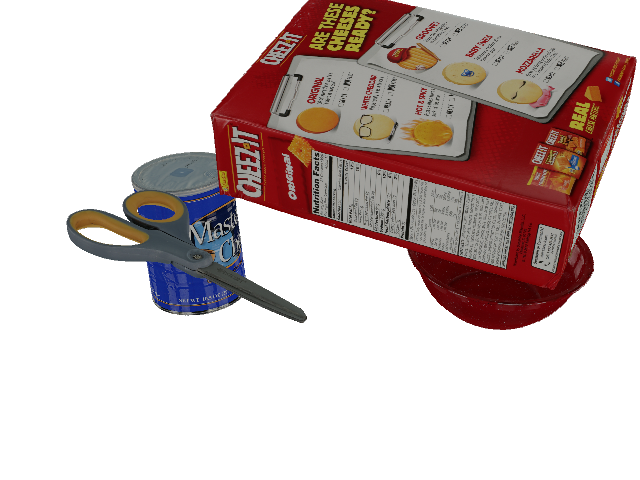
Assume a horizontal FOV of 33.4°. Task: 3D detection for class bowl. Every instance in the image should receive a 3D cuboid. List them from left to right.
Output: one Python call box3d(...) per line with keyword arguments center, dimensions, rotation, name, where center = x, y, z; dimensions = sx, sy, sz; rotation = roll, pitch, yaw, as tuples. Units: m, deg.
box3d(center=(0.155, 0.030, 0.942), dimensions=(0.162, 0.055, 0.162), rotation=(1, 33, -1), name="bowl")

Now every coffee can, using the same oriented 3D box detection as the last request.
box3d(center=(-0.134, -0.008, 1.107), dimensions=(0.103, 0.140, 0.103), rotation=(-4, 26, 2), name="coffee can")

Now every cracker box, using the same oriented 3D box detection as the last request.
box3d(center=(0.066, -0.069, 0.650), dimensions=(0.214, 0.072, 0.164), rotation=(16, 44, 17), name="cracker box")

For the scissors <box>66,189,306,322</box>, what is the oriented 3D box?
box3d(center=(-0.083, 0.005, 0.750), dimensions=(0.202, 0.016, 0.096), rotation=(15, 34, 19), name="scissors")
